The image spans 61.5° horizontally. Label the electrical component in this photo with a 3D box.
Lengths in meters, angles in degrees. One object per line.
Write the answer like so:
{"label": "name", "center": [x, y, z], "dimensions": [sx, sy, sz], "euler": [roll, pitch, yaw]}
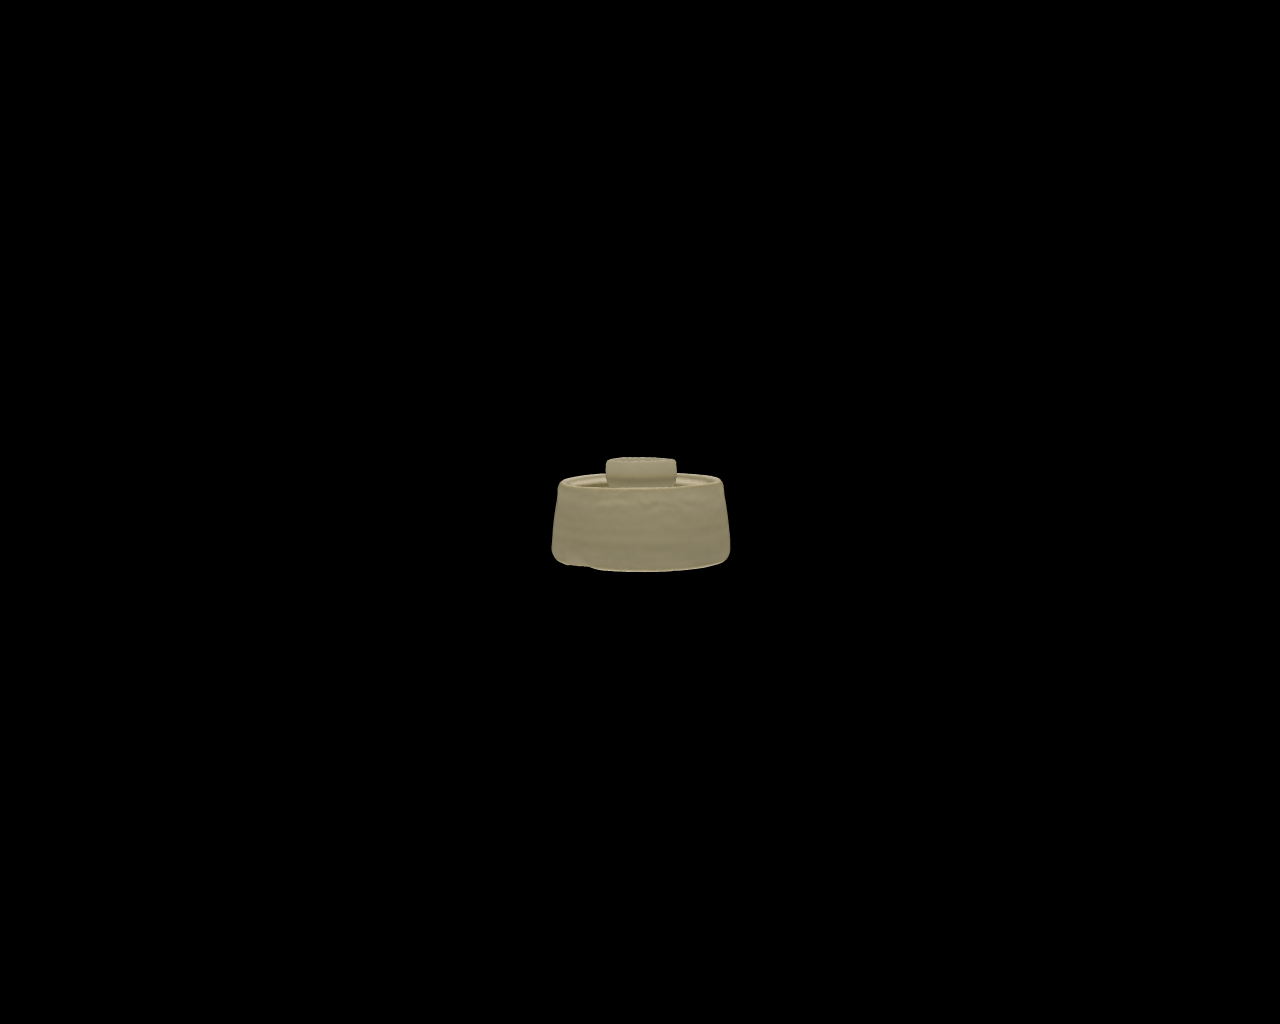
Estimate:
{"label": "electrical component", "center": [0.001, -0.003, 0.650], "dimensions": [0.108, 0.060, 0.108], "euler": [0, 7, 0]}
